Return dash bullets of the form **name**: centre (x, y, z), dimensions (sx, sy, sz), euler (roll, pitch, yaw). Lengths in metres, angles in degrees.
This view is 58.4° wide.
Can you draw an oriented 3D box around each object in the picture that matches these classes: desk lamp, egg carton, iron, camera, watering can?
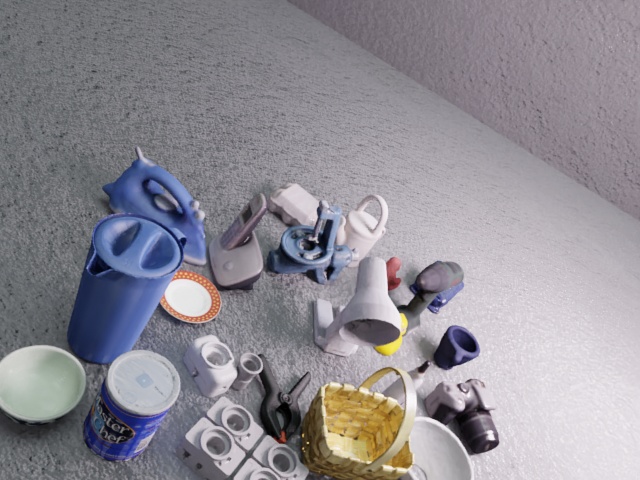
- **desk lamp**: centre (0.074, 0.148, 1.175), dimensions (0.118, 0.213, 0.203), euler (20, 37, -20)
- **egg carton**: centre (-0.058, -0.081, 1.474), dimensions (0.150, 0.069, 0.107), euler (38, 34, 6)
- **iron**: centre (-0.314, -0.071, 1.184), dimensions (0.258, 0.141, 0.119), euler (38, 34, 5)
- **camera**: centre (0.318, 0.370, 1.209), dimensions (0.144, 0.100, 0.136), euler (13, 40, -29)
- **watering can**: centre (0.100, -0.028, 1.430), dimensions (0.100, 0.194, 0.173), euler (45, 36, 16)

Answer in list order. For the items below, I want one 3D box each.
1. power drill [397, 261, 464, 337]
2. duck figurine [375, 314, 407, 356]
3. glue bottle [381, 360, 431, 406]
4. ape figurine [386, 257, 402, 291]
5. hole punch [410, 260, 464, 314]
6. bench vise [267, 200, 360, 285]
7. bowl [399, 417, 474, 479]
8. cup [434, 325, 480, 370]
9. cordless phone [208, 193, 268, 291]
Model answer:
- **power drill**: centre (0.244, 0.130, 1.344), dimensions (0.075, 0.208, 0.230), euler (48, 36, 19)
- **duck figurine**: centre (0.166, 0.201, 1.302), dimensions (0.077, 0.086, 0.104), euler (30, 34, -6)
- **glue bottle**: centre (0.166, 0.287, 1.118), dimensions (0.078, 0.173, 0.037), euler (-10, 53, -46)
- **ape figurine**: centre (0.175, 0.080, 1.451), dimensions (0.076, 0.092, 0.077), euler (-9, 52, -45)
- **hole punch**: centre (0.311, 0.122, 1.515), dimensions (0.108, 0.091, 0.101), euler (47, 36, 18)
- **bench vise**: centre (0.006, -0.004, 1.299), dimensions (0.208, 0.219, 0.121), euler (-5, 50, -43)
- **bowl**: centre (0.198, 0.422, 1.068), dimensions (0.168, 0.074, 0.167), euler (22, 36, -17)
- **cup**: centre (0.307, 0.267, 1.331), dimensions (0.091, 0.095, 0.118), euler (36, 34, 3)
- **cordless phone**: centre (-0.154, 0.004, 1.186), dimensions (0.094, 0.185, 0.147), euler (7, 42, -34)
